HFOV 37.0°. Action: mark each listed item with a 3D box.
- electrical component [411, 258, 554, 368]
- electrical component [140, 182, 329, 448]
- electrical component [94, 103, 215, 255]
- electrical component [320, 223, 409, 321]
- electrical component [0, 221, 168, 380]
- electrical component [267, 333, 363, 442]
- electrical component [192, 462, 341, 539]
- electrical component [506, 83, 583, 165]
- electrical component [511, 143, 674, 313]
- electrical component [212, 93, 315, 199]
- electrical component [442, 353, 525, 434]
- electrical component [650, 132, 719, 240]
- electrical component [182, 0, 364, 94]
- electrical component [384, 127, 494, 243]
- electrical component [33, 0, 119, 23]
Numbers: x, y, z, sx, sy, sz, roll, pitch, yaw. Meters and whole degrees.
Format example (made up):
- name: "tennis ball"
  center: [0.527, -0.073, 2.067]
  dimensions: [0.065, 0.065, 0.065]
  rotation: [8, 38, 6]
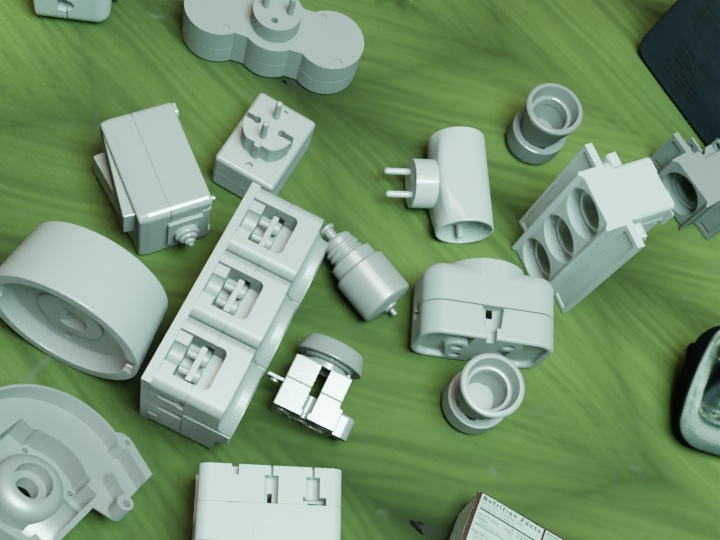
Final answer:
- name: "electrical component"
  center: [0.087, 0.029, 0.762]
  dimensions: [0.095, 0.053, 0.059]
  rotation: [9, 67, -9]
- name: "electrical component"
  center: [-0.080, 0.033, 0.705]
  dimensions: [0.062, 0.089, 0.150]
  rotation: [27, 65, -1]
- name: "electrical component"
  center: [-0.142, -0.056, 0.744]
  dimensions: [0.061, 0.061, 0.096]
  rotation: [-19, 73, -19]
- name: "electrical component"
  center: [0.000, 0.000, 0.763]
  dimensions: [0.040, 0.040, 0.078]
  rotation: [-35, 79, -22]
- name: "electrical component"
  center: [-0.175, 0.015, 0.686]
  dimensions: [0.108, 0.108, 0.060]
  rotation: [27, 59, 0]
- name: "electrical component"
  center: [-0.028, 0.076, 0.724]
  dimensions: [0.066, 0.048, 0.055]
  rotation: [26, 73, -1]
- name: "electrical component"
  center: [-0.060, 0.157, 0.681]
  dimensions: [0.089, 0.050, 0.055]
  rotation: [5, 67, -10]
- name: "electrical component"
  center: [0.141, -0.111, 0.831]
  dimensions: [0.045, 0.055, 0.045]
  rotation: [4, 68, -10]
- name: "electrical component"
  center: [0.165, -0.030, 0.766]
  dimensions: [0.063, 0.121, 0.078]
  rotation: [-17, 73, -21]
- name: "electrical component"
  center: [-0.067, -0.093, 0.767]
  dimensions: [0.047, 0.076, 0.065]
  rotation: [30, 65, 1]
- name: "electrical component"
  center: [0.083, 0.086, 0.738]
  dimensions: [0.045, 0.055, 0.045]
  rotation: [4, 68, -10]
- name: "electrical component"
  center: [0.272, -0.071, 0.850]
  dimensions: [0.064, 0.042, 0.081]
  rotation: [-27, 77, -22]
- name: "electrical component"
  center: [-0.064, -0.185, 0.806]
  dimensions: [0.138, 0.073, 0.052]
  rotation: [16, 66, -5]
- name: "electrical component"
  center: [0.057, -0.064, 0.800]
  dimensions: [0.079, 0.043, 0.077]
  rotation: [1, 68, -11]
- name: "electrical component"
  center: [-0.209, -0.237, 0.807]
  dimensions: [0.059, 0.053, 0.095]
  rotation: [5, 67, -10]
